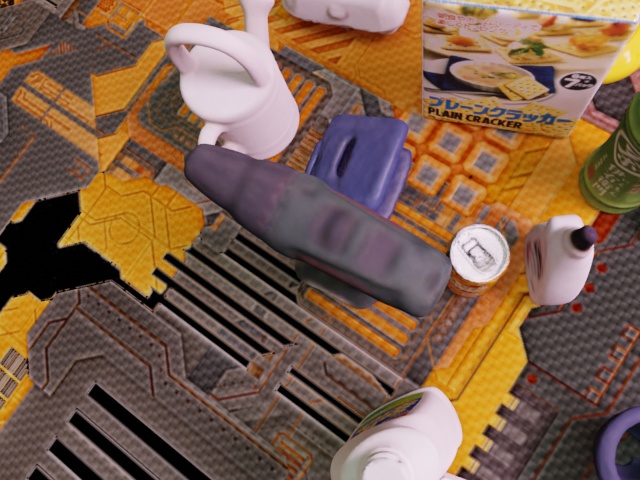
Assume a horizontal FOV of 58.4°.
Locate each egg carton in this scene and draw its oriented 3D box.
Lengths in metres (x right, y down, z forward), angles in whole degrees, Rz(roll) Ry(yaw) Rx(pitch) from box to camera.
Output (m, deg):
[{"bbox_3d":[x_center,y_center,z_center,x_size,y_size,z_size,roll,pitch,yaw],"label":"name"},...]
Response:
[{"bbox_3d":[0.033,-0.293,0.654,0.150,0.069,0.107,13,80,12],"label":"egg carton"}]

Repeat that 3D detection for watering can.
[{"bbox_3d":[-0.090,-0.168,0.582,0.100,0.194,0.173,-6,76,9],"label":"watering can"}]

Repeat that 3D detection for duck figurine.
[{"bbox_3d":[0.301,-0.212,0.582,0.104,0.086,0.077,-15,75,6],"label":"duck figurine"}]

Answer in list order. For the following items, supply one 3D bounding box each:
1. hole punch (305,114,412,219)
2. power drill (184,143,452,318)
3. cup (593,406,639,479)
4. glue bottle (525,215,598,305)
[{"bbox_3d":[0.035,-0.074,0.593,0.101,0.091,0.109,19,81,13],"label":"hole punch"},{"bbox_3d":[0.005,0.002,0.521,0.229,0.208,0.076,25,83,14],"label":"power drill"},{"bbox_3d":[0.286,0.194,0.489,0.117,0.095,0.092,36,85,15],"label":"cup"},{"bbox_3d":[0.213,0.012,0.502,0.037,0.173,0.078,-7,76,8],"label":"glue bottle"}]
